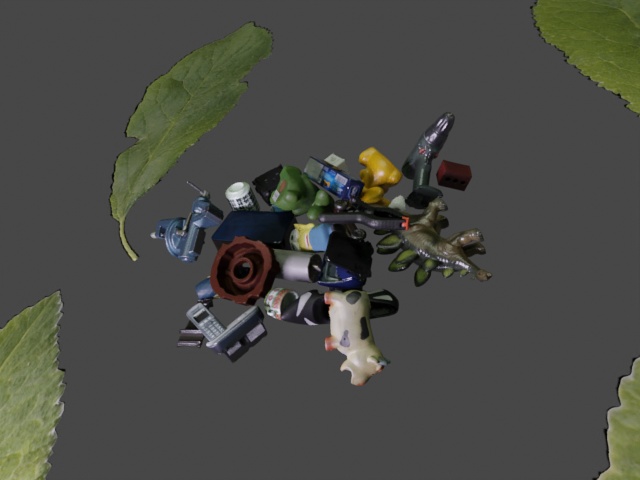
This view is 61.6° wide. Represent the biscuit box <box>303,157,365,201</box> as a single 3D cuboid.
[{"bbox_3d":[0.036,-0.169,1.488,0.203,0.063,0.059,38,111,46],"label":"biscuit box"}]

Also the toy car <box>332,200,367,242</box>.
[{"bbox_3d":[0.073,-0.022,1.384,0.053,0.089,0.202,-8,39,-13],"label":"toy car"}]

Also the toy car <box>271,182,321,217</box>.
[{"bbox_3d":[-0.074,-0.129,1.562,0.162,0.102,0.109,-20,39,-1],"label":"toy car"}]

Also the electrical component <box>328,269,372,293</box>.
[{"bbox_3d":[0.073,0.086,1.304,0.102,0.045,0.078,-3,43,21],"label":"electrical component"}]

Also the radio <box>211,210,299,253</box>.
[{"bbox_3d":[-0.175,-0.016,1.506,0.230,0.073,0.131,4,46,25],"label":"radio"}]

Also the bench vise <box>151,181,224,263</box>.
[{"bbox_3d":[-0.402,-0.041,1.568,0.241,0.128,0.223,-3,78,34],"label":"bench vise"}]

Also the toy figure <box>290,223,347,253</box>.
[{"bbox_3d":[-0.003,0.000,1.374,0.180,0.089,0.082,-12,62,45],"label":"toy figure"}]

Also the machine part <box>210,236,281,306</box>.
[{"bbox_3d":[-0.187,0.077,1.335,0.180,0.056,0.179,-7,71,20],"label":"machine part"}]

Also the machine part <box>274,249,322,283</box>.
[{"bbox_3d":[-0.083,0.064,1.373,0.243,0.079,0.079,4,47,27],"label":"machine part"}]

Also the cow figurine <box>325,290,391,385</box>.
[{"bbox_3d":[0.076,0.200,1.111,0.127,0.085,0.195,-5,77,13],"label":"cow figurine"}]

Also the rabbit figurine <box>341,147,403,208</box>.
[{"bbox_3d":[0.143,-0.144,1.498,0.173,0.121,0.162,-37,50,3],"label":"rabbit figurine"}]

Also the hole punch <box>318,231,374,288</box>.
[{"bbox_3d":[0.058,0.057,1.251,0.116,0.092,0.142,21,37,-5],"label":"hole punch"}]

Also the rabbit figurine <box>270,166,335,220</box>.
[{"bbox_3d":[-0.025,-0.116,1.449,0.159,0.170,0.121,34,104,64],"label":"rabbit figurine"}]

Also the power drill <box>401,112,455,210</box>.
[{"bbox_3d":[0.283,-0.198,1.419,0.086,0.232,0.207,12,61,-16],"label":"power drill"}]

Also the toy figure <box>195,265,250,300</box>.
[{"bbox_3d":[-0.249,0.111,1.409,0.154,0.064,0.058,-21,2,-6],"label":"toy figure"}]

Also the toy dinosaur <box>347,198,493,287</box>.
[{"bbox_3d":[0.234,-0.009,1.298,0.198,0.104,0.472,-34,37,-9],"label":"toy dinosaur"}]

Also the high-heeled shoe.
[{"bbox_3d":[0.047,0.159,1.185,0.249,0.086,0.145,-16,20,-20],"label":"high-heeled shoe"}]

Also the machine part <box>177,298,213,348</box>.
[{"bbox_3d":[-0.306,0.208,1.344,0.084,0.039,0.139,-7,44,25],"label":"machine part"}]

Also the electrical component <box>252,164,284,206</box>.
[{"bbox_3d":[-0.133,-0.167,1.664,0.115,0.058,0.134,-34,41,-11],"label":"electrical component"}]

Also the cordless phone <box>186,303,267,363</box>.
[{"bbox_3d":[-0.226,0.188,1.282,0.146,0.088,0.184,-39,46,-19],"label":"cordless phone"}]
